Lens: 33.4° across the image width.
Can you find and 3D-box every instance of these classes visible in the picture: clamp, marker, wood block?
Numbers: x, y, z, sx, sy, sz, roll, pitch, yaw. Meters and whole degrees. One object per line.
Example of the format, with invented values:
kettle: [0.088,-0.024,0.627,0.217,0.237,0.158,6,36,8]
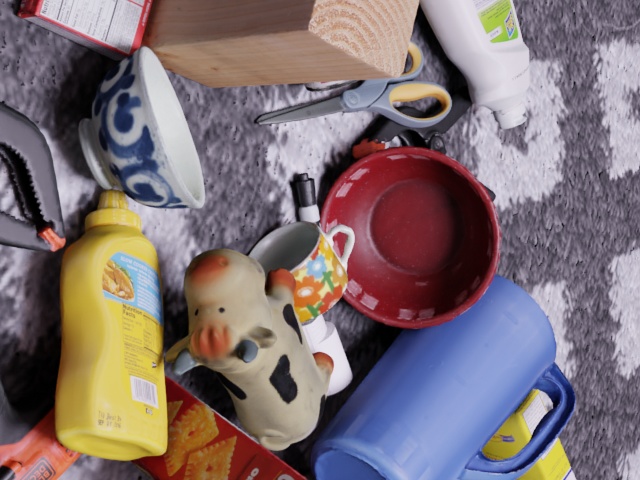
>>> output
clamp: [-0.234,-0.077,0.702,0.209,0.036,0.164,49,61,-35]
marker: [-0.006,0.001,0.930,0.020,0.020,0.121,-19,106,-40]
wood block: [-0.036,-0.166,0.761,0.090,0.207,0.091,19,81,-42]
clamp: [0.103,-0.097,1.010,0.171,0.039,0.120,6,73,-41]

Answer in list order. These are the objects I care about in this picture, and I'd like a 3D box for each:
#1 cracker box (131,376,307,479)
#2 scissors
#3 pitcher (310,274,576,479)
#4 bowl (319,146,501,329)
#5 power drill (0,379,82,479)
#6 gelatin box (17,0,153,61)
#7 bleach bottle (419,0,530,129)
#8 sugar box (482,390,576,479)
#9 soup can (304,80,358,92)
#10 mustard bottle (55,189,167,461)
cracker box: [-0.042,0.203,0.781,0.072,0.214,0.164,-48,125,-13]
scissors: [0.029,-0.140,0.948,0.201,0.016,0.096,0,70,-28]
pitcher: [0.108,0.148,0.942,0.242,0.149,0.145,-43,117,-39]
bowl: [0.081,-0.006,0.945,0.055,0.162,0.162,-39,124,-71]
power drill: [-0.253,0.127,0.691,0.184,0.057,0.187,-48,126,-33]
gelatin box: [-0.164,-0.178,0.763,0.089,0.030,0.073,19,82,-42]
bleach bottle: [0.135,-0.219,0.994,0.102,0.068,0.251,-36,112,-36]
sugar box: [0.203,0.220,1.091,0.048,0.094,0.176,-41,119,-31]
soup can: [0.003,-0.183,0.889,0.068,0.069,0.102,-37,118,-34]
mustard bottle: [-0.146,0.053,0.754,0.096,0.058,0.191,38,43,-58]
